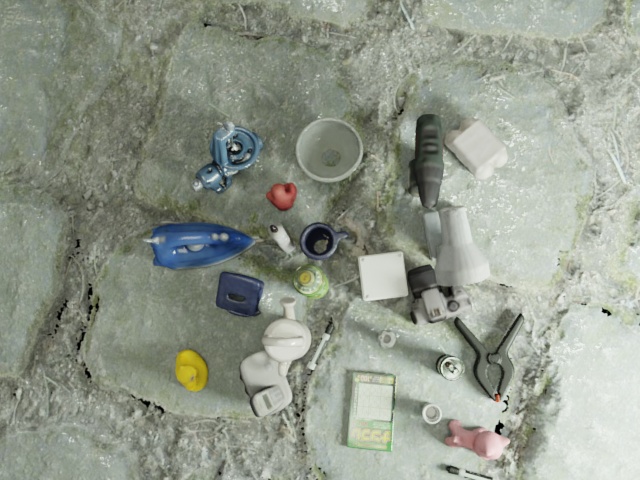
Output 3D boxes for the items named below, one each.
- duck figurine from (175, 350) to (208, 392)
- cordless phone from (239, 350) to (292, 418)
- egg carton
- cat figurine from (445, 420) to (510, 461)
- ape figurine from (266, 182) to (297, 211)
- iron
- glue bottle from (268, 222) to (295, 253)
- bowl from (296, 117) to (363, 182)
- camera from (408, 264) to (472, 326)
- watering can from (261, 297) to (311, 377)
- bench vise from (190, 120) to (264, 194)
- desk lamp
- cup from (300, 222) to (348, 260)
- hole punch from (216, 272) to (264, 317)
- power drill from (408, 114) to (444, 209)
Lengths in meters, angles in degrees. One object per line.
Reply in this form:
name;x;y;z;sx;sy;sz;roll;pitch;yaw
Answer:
duck figurine;-0.318;0.317;1.380;0.077;0.086;0.104;-24;80;1
cordless phone;-0.136;0.333;1.312;0.094;0.185;0.147;-29;80;0
egg carton;0.387;-0.227;1.415;0.107;0.069;0.150;-41;80;-2
cat figurine;0.354;0.457;1.289;0.127;0.118;0.067;10;82;6
ape figurine;-0.098;-0.115;1.425;0.077;0.092;0.076;-2;81;5
iron;-0.296;0.002;1.398;0.258;0.141;0.119;-5;81;4
glue bottle;-0.098;-0.014;1.369;0.037;0.173;0.078;-36;80;-1
bowl;0.024;-0.218;1.440;0.167;0.075;0.167;-1;81;4
camera;0.272;0.124;1.355;0.143;0.101;0.137;-18;80;2
watering can;-0.082;0.223;1.320;0.101;0.194;0.173;-18;80;2
bench vise;-0.228;-0.197;1.383;0.121;0.220;0.207;28;84;8
desk lamp;0.304;0.010;1.313;0.118;0.213;0.203;-11;80;3
cup;0.013;0.005;1.397;0.117;0.095;0.091;-16;80;2
hole punch;-0.195;0.134;1.395;0.108;0.091;0.101;13;83;7
power drill;0.251;-0.167;1.347;0.075;0.208;0.230;1;81;5
